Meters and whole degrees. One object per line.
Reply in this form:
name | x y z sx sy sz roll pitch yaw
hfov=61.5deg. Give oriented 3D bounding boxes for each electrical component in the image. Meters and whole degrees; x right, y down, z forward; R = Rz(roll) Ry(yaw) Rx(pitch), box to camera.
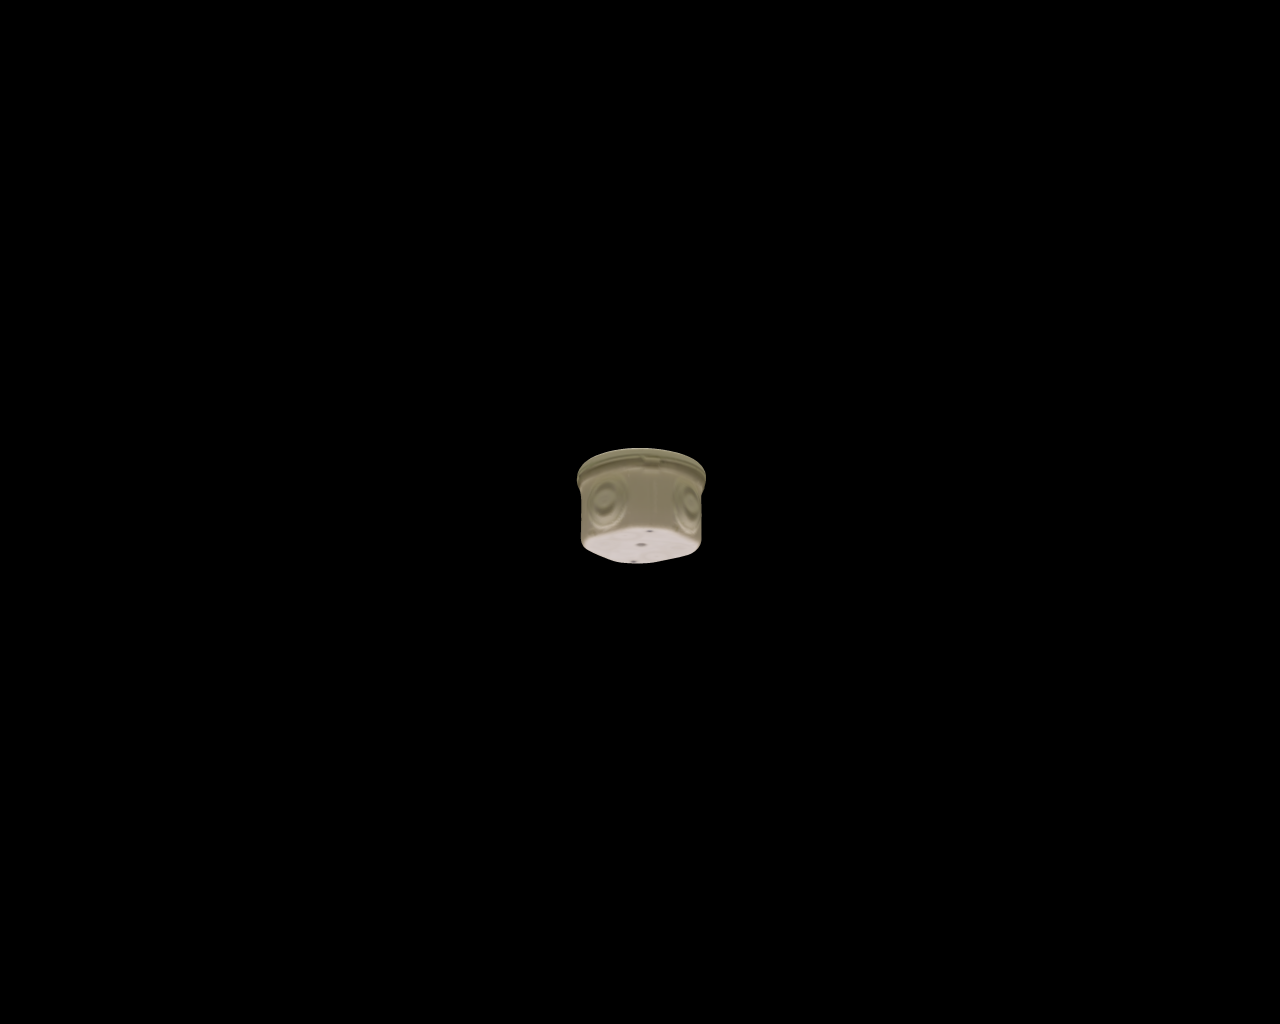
electrical component | 0.001 -0.003 0.650 0.080 0.051 0.080 0 -20 0
